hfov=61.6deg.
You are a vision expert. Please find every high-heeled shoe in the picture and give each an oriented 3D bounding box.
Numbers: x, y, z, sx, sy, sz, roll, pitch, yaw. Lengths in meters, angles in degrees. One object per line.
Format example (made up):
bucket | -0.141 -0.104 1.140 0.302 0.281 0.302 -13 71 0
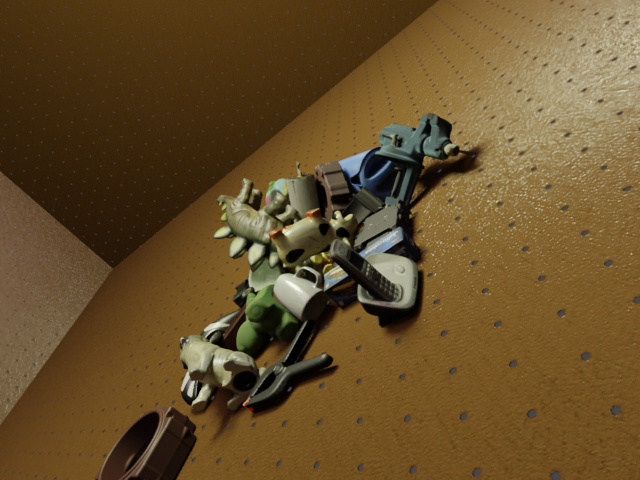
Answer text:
high-heeled shoe | -0.246 0.272 1.275 0.248 0.086 0.145 -57 21 -14

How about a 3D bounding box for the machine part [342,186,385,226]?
machine part | 0.087 -0.060 1.274 0.139 0.084 0.039 -43 -5 -13

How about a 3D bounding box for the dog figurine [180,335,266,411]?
dog figurine | -0.212 0.258 1.153 0.191 0.172 0.121 -125 43 -64

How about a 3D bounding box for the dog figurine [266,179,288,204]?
dog figurine | -0.144 -0.064 1.635 0.109 0.191 0.219 -10 23 46

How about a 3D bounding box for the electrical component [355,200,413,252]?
electrical component | 0.140 -0.013 1.166 0.115 0.058 0.134 -33 22 30

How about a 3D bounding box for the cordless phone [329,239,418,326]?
cordless phone | 0.088 0.049 0.958 0.089 0.184 0.147 -36 21 32

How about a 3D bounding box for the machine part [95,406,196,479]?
machine part | -0.371 0.459 1.134 0.201 0.087 0.201 -23 28 40

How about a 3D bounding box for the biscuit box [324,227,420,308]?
biscuit box | 0.102 0.056 1.089 0.203 0.062 0.059 -36 23 20

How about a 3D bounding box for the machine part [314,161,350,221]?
machine part | 0.030 -0.113 1.397 0.056 0.179 0.179 -12 16 -12

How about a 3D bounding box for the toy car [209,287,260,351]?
toy car | -0.187 0.206 1.289 0.053 0.089 0.202 -14 37 56

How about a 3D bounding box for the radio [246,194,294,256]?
radio | -0.091 -0.024 1.504 0.229 0.131 0.073 -51 22 -22

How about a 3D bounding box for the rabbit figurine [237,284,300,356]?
rabbit figurine | -0.138 0.180 1.218 0.170 0.121 0.159 -51 23 22

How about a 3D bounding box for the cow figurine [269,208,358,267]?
cow figurine | -0.002 -0.004 1.188 0.195 0.127 0.085 -27 10 -13

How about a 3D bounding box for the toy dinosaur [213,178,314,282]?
toy dinosaur | -0.142 -0.021 1.342 0.472 0.105 0.198 28 81 43

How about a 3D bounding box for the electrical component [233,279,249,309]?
electrical component | -0.186 0.161 1.400 0.048 0.074 0.119 -38 24 13

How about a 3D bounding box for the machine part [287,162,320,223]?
machine part | -0.038 -0.086 1.417 0.079 0.243 0.079 -11 12 2

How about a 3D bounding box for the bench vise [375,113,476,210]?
bench vise | 0.211 -0.168 1.236 0.224 0.128 0.240 22 98 35

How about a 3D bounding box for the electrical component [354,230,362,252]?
electrical component | 0.093 0.008 1.259 0.063 0.021 0.094 -38 20 13

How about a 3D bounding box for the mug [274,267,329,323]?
mug | -0.044 0.107 1.145 0.081 0.107 0.109 -11 -56 -52

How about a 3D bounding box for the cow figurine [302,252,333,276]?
cow figurine | 0.017 0.017 1.321 0.098 0.068 0.167 -21 31 56
